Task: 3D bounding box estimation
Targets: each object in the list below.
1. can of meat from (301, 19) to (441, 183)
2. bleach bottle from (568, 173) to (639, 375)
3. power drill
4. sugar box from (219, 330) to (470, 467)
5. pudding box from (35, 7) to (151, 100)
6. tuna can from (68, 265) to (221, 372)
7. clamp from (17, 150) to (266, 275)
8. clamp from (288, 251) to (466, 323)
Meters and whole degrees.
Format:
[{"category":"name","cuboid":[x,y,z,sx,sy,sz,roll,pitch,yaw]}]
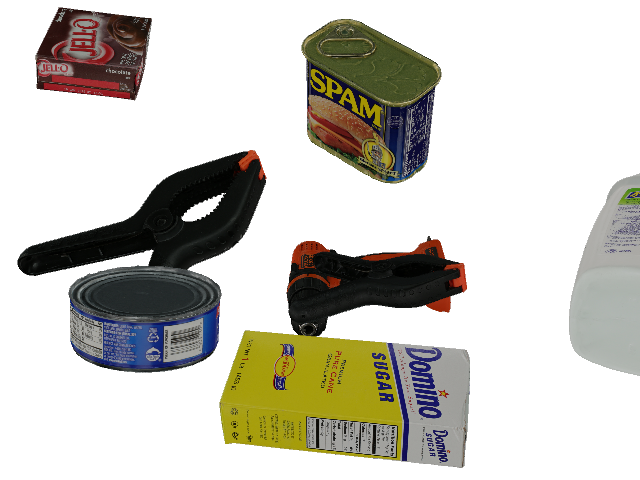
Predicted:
[{"category":"can of meat","cuboid":[0.035,-0.100,0.781,0.102,0.084,0.057,34,56,27]},{"category":"bleach bottle","cuboid":[0.227,0.004,0.687,0.103,0.068,0.250,9,23,19]},{"category":"power drill","cuboid":[0.054,0.052,1.239,0.187,0.057,0.184,-2,28,1]},{"category":"sugar box","cuboid":[0.021,0.114,0.790,0.176,0.048,0.093,2,32,8]},{"category":"pudding box","cuboid":[-0.206,-0.173,0.980,0.090,0.039,0.113,7,32,-6]},{"category":"tuna can","cuboid":[-0.100,0.044,0.610,0.086,0.034,0.086,3,17,-1]},{"category":"clamp","cuboid":[-0.134,-0.005,0.863,0.165,0.209,0.036,28,-28,32]},{"category":"clamp","cuboid":[0.053,0.046,1.040,0.172,0.039,0.120,-2,32,25]}]
